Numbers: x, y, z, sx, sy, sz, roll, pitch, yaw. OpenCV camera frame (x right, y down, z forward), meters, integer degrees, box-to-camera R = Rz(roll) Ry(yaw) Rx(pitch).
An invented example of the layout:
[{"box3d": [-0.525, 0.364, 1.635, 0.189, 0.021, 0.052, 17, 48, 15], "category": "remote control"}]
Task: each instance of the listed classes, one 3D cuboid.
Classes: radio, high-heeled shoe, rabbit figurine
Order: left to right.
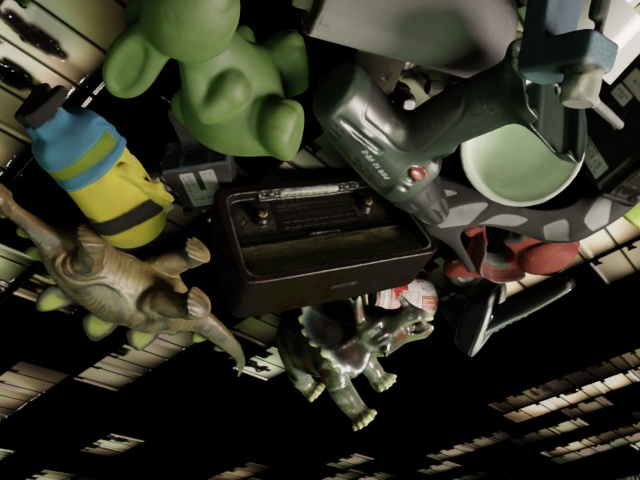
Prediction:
[{"box3d": [-0.093, -0.159, 0.440, 0.159, 0.121, 0.170, 8, 158, 14], "category": "rabbit figurine"}, {"box3d": [-0.001, -0.002, 0.593, 0.229, 0.131, 0.073, -7, 143, -27], "category": "radio"}, {"box3d": [0.234, -0.058, 0.629, 0.249, 0.086, 0.145, -25, 98, 15], "category": "high-heeled shoe"}]

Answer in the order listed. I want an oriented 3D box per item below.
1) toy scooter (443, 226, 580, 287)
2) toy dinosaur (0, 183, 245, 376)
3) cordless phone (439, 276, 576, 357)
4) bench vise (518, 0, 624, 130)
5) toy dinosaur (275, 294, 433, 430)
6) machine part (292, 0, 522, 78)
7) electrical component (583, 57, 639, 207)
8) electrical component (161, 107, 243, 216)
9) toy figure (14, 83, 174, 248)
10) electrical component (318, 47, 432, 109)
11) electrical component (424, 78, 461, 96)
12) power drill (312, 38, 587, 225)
[{"box3d": [0.252, 0.006, 0.723, 0.184, 0.075, 0.135, -15, 143, 16], "category": "toy scooter"}, {"box3d": [-0.233, 0.071, 0.713, 0.199, 0.105, 0.470, -25, 129, 32], "category": "toy dinosaur"}, {"box3d": [0.283, 0.090, 0.786, 0.184, 0.089, 0.146, -32, 169, 27], "category": "cordless phone"}, {"box3d": [0.161, -0.196, 0.327, 0.129, 0.240, 0.224, 13, 179, -33], "category": "bench vise"}, {"box3d": [-0.002, 0.159, 0.813, 0.192, 0.131, 0.405, 60, 151, -9], "category": "toy dinosaur"}, {"box3d": [0.075, -0.191, 0.453, 0.243, 0.079, 0.079, 9, 138, -18], "category": "machine part"}, {"box3d": [0.332, -0.118, 0.550, 0.058, 0.115, 0.134, 12, 139, -25], "category": "electrical component"}, {"box3d": [-0.129, -0.084, 0.577, 0.075, 0.048, 0.119, -7, 143, -1], "category": "electrical component"}, {"box3d": [-0.226, -0.068, 0.545, 0.089, 0.082, 0.180, -38, 131, -1], "category": "toy figure"}, {"box3d": [0.051, -0.150, 0.523, 0.102, 0.045, 0.078, 10, 139, -20], "category": "electrical component"}, {"box3d": [0.155, -0.148, 0.530, 0.094, 0.063, 0.021, -5, 111, -19], "category": "electrical component"}, {"box3d": [0.121, -0.089, 0.485, 0.232, 0.086, 0.207, 33, 156, -36], "category": "power drill"}]
